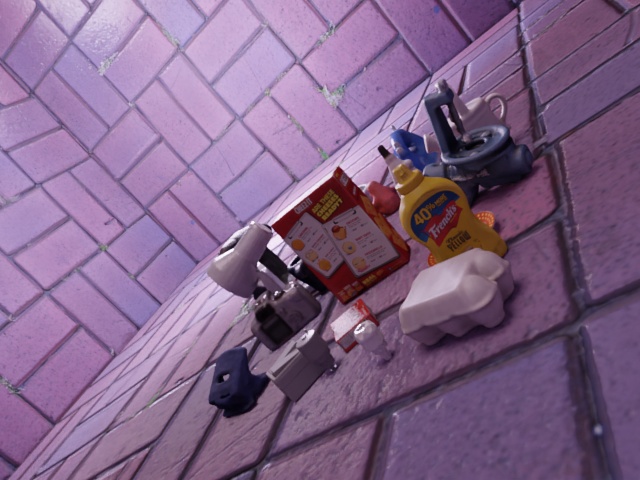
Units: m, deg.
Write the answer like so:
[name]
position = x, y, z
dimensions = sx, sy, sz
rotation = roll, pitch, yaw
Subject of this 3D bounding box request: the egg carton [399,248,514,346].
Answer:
[egg carton]
position = 0.171, 0.073, 0.726
dimensions = 0.150, 0.069, 0.107
rotation = -31, 16, 44

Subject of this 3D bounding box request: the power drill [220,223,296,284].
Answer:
[power drill]
position = -0.155, 0.051, 1.541
dimensions = 0.075, 0.208, 0.230
rotation = -36, 13, 25

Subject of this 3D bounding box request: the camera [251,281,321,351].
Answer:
[camera]
position = -0.082, 0.142, 1.235
dimensions = 0.143, 0.101, 0.137
rotation = -40, 12, 9

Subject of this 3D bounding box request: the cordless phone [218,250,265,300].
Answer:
[cordless phone]
position = -0.207, 0.070, 1.700
dimensions = 0.094, 0.185, 0.148
rotation = -35, 14, 30

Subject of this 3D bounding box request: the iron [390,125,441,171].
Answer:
[iron]
position = 0.221, -0.212, 1.423
dimensions = 0.118, 0.141, 0.258
rotation = -38, 12, 18

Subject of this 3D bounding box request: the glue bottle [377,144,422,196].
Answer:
[glue bottle]
position = 0.178, -0.130, 1.185
dimensions = 0.078, 0.173, 0.037
rotation = -36, 13, 27

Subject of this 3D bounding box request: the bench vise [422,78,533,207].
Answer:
[bench vise]
position = 0.229, -0.158, 1.000
dimensions = 0.207, 0.220, 0.121
rotation = -36, 13, 29

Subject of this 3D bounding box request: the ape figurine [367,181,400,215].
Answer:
[ape figurine]
position = 0.151, -0.108, 1.397
dimensions = 0.078, 0.092, 0.076
rotation = -41, 12, 5

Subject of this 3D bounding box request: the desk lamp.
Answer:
[desk lamp]
position = -0.131, 0.074, 1.360
dimensions = 0.203, 0.214, 0.118
rotation = -41, 12, 4

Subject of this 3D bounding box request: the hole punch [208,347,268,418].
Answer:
[hole punch]
position = -0.162, 0.265, 1.072
dimensions = 0.108, 0.091, 0.101
rotation = -31, 16, 43

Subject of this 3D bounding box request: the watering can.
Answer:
[watering can]
position = 0.288, -0.235, 1.149
dimensions = 0.173, 0.194, 0.100
rotation = -44, 12, -9

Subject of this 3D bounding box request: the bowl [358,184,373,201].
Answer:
[bowl]
position = 0.087, -0.069, 1.513
dimensions = 0.167, 0.075, 0.167
rotation = -40, 12, 10

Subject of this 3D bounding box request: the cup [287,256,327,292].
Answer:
[cup]
position = -0.013, 0.074, 1.271
dimensions = 0.091, 0.095, 0.118
rotation = -37, 13, 22
